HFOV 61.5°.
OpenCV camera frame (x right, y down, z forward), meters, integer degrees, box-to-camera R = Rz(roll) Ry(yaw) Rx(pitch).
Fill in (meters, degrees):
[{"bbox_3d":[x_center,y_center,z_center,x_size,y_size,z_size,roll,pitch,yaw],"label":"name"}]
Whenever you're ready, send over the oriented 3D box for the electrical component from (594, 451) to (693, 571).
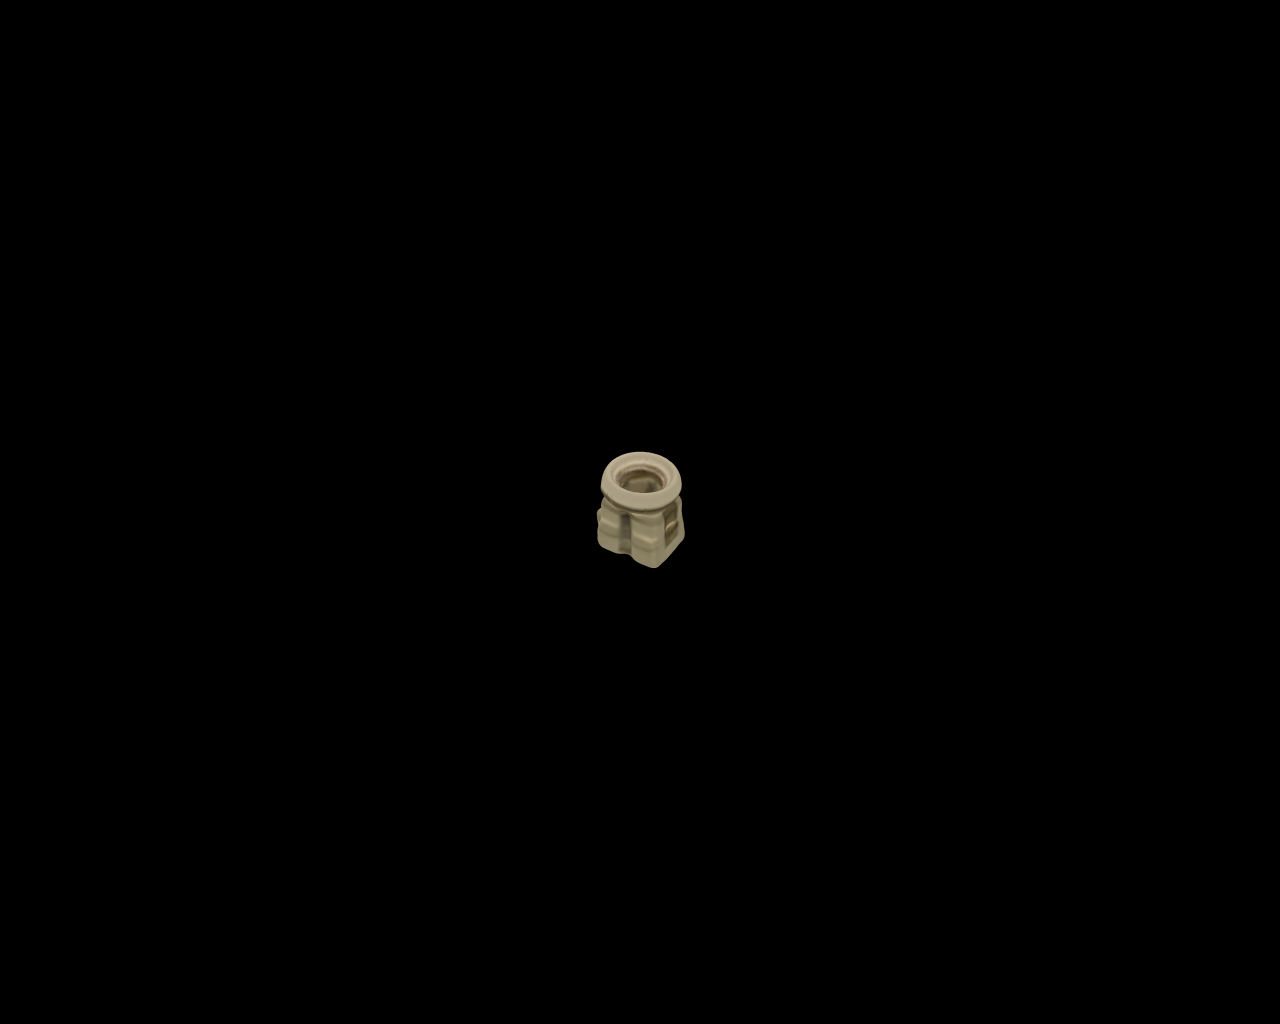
[{"bbox_3d":[0.001,-0.003,0.650,0.066,0.055,0.048,22,45,23],"label":"electrical component"}]
